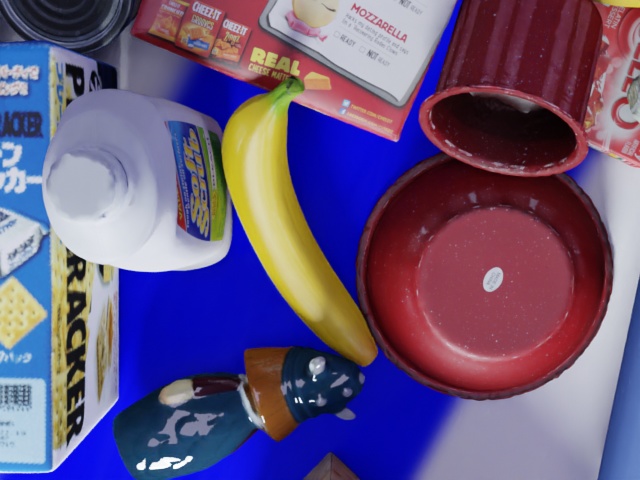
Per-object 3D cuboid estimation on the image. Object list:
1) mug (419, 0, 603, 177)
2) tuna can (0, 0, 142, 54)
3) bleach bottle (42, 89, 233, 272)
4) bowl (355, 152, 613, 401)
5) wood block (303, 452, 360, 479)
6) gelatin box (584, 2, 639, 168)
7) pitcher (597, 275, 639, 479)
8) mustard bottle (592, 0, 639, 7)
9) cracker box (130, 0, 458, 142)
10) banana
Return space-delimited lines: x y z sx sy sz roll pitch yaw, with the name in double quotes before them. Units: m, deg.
"mug" 0.107 -0.089 0.601 0.093 0.117 0.081 18 69 -2
"tuna can" -0.144 -0.150 0.612 0.086 0.033 0.086 3 119 5
"bleach bottle" -0.091 -0.023 0.546 0.068 0.251 0.102 -2 95 1
"bowl" 0.102 0.023 0.643 0.162 0.055 0.162 0 94 1
"wood block" 0.050 0.240 0.645 0.206 0.090 0.091 44 95 -2
"gelatin box" 0.180 -0.098 0.643 0.073 0.030 0.089 25 96 -1
"pitcher" 0.234 0.084 0.593 0.145 0.149 0.243 17 103 25
"mustard bottle" 0.186 -0.169 0.587 0.192 0.058 0.096 17 66 22
"cracker box" 0.008 -0.185 0.599 0.164 0.072 0.214 20 103 -10
"banana" -0.017 -0.007 0.630 0.037 0.070 0.198 -37 126 -27
